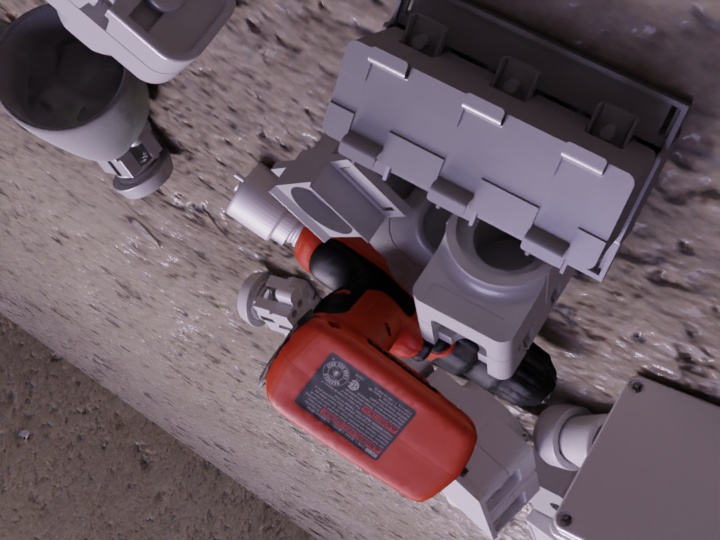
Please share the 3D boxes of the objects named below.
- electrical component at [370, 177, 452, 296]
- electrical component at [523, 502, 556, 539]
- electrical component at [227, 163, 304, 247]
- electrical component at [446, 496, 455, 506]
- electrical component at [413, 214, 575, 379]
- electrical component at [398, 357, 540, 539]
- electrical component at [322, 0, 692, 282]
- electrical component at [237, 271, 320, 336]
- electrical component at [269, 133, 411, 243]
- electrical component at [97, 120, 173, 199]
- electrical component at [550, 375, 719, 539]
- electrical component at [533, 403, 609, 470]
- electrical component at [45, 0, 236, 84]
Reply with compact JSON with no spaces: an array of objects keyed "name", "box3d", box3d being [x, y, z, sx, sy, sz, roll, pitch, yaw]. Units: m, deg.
[{"name":"electrical component","box3d":[0.053,-0.011,0.560,0.095,0.053,0.059,43,161,-25]},{"name":"electrical component","box3d":[0.188,0.221,0.922,0.096,0.061,0.061,33,164,31]},{"name":"electrical component","box3d":[-0.050,-0.036,0.699,0.078,0.040,0.040,35,162,-2]},{"name":"electrical component","box3d":[0.100,0.181,0.979,0.074,0.052,0.138,14,153,47]},{"name":"electrical component","box3d":[0.067,-0.006,0.489,0.050,0.089,0.055,28,161,19]},{"name":"electrical component","box3d":[0.047,0.102,0.798,0.186,0.060,0.105,41,167,27]},{"name":"electrical component","box3d":[0.052,-0.052,0.418,0.121,0.063,0.078,29,121,16]},{"name":"electrical component","box3d":[-0.067,0.028,0.890,0.055,0.048,0.066,15,155,28]},{"name":"electrical component","box3d":[-0.004,-0.051,0.541,0.042,0.063,0.081,44,160,-25]},{"name":"electrical component","box3d":[-0.167,-0.085,0.772,0.066,0.048,0.055,14,146,47]},{"name":"electrical component","box3d":[0.183,0.131,0.610,0.109,0.108,0.056,21,161,35]},{"name":"electrical component","box3d":[0.151,0.115,0.730,0.045,0.045,0.055,43,161,-26]},{"name":"electrical component","box3d":[-0.115,-0.139,0.523,0.095,0.053,0.059,40,161,-17]}]
